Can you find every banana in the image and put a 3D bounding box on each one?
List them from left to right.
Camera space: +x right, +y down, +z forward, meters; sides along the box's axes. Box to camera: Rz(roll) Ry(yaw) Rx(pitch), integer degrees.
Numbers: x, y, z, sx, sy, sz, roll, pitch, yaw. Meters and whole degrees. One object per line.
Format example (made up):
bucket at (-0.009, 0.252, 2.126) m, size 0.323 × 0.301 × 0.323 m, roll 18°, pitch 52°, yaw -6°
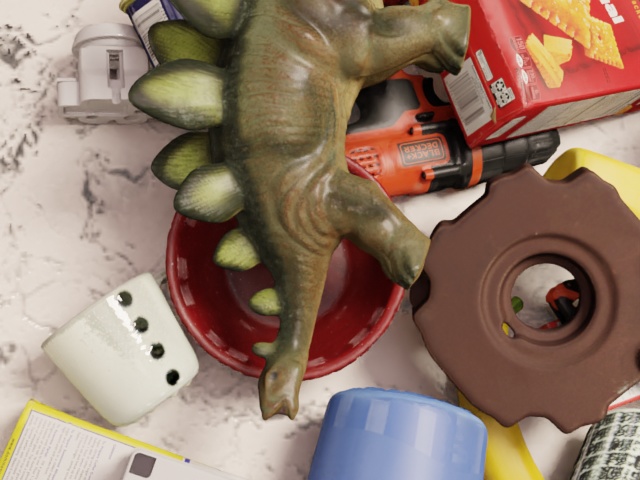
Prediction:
banana at (0.137, 0.138, 0.748) m, size 0.069 × 0.037 × 0.198 m, roll -10°, pitch 78°, yaw -9°

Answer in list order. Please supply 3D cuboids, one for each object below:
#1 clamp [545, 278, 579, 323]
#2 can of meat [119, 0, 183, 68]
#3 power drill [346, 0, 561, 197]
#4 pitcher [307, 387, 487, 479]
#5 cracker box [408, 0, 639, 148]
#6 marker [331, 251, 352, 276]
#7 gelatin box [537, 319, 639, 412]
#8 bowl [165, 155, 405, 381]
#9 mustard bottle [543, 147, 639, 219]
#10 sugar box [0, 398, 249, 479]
clamp at (0.247, 0.061, 0.749) m, size 0.171 × 0.039 × 0.120 m, roll 32°, pitch 73°, yaw 2°
can of meat at (-0.082, -0.139, 0.755) m, size 0.058 × 0.101 × 0.084 m, roll -28°, pitch 83°, yaw 27°
power drill at (0.075, -0.126, 0.794) m, size 0.184 × 0.057 × 0.188 m, roll -11°, pitch 77°, yaw -17°
pitcher at (0.043, 0.226, 0.677) m, size 0.145 × 0.149 × 0.243 m, roll 9°, pitch 71°, yaw 11°
cracker box at (0.173, -0.169, 0.776) m, size 0.213 × 0.072 × 0.164 m, roll -15°, pitch 79°, yaw -33°
marker at (-0.005, 0.001, 0.771) m, size 0.121 × 0.020 × 0.020 m, roll 38°, pitch 74°, yaw 2°
gelatin box at (0.212, 0.083, 0.776) m, size 0.089 × 0.030 × 0.073 m, roll -18°, pitch 78°, yaw -12°
bowl at (-0.022, 0.015, 0.731) m, size 0.162 × 0.055 × 0.162 m, roll 0°, pitch 84°, yaw -1°
mustard bottle at (0.256, -0.009, 0.770) m, size 0.191 × 0.096 × 0.058 m, roll 18°, pitch 73°, yaw -3°
sugar box at (-0.126, 0.178, 0.699) m, size 0.176 × 0.048 × 0.093 m, roll 22°, pitch 75°, yaw -6°
